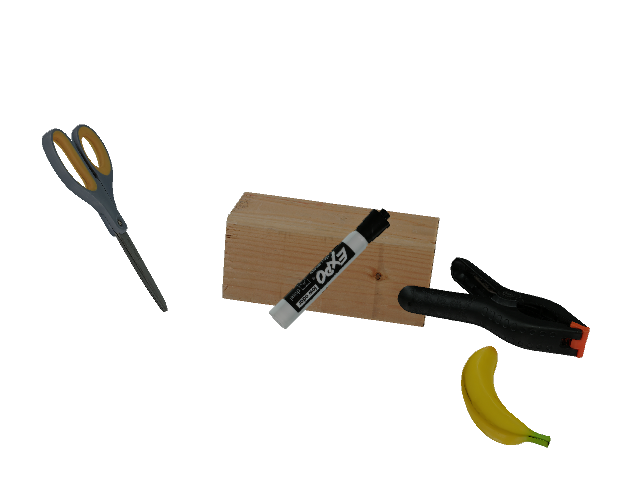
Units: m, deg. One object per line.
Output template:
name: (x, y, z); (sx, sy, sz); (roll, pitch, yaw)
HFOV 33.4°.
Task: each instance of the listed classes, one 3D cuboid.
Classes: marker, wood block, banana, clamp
marker: (0.009, 0.020, 0.824); (0.121, 0.020, 0.020); (-44, 9, -10)
wood block: (0.011, 0.018, 1.090); (0.206, 0.091, 0.090); (8, 22, 6)
banana: (0.194, 0.178, 1.215); (0.069, 0.037, 0.198); (10, 24, -15)
clamp: (0.169, 0.060, 0.996); (0.172, 0.039, 0.120); (20, 31, 20)

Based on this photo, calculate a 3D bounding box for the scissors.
scissors: (-0.197, -0.031, 1.031); (0.016, 0.201, 0.096); (-24, 26, 21)
